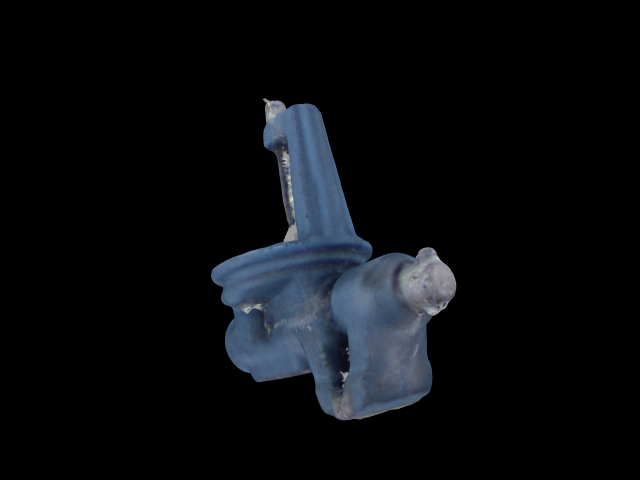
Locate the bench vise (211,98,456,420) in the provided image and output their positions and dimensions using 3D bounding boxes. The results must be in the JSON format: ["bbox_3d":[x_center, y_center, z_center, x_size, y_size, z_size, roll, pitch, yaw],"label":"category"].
[{"bbox_3d":[0.010,0.001,0.410,0.206,0.220,0.122,0,0,33],"label":"bench vise"}]
